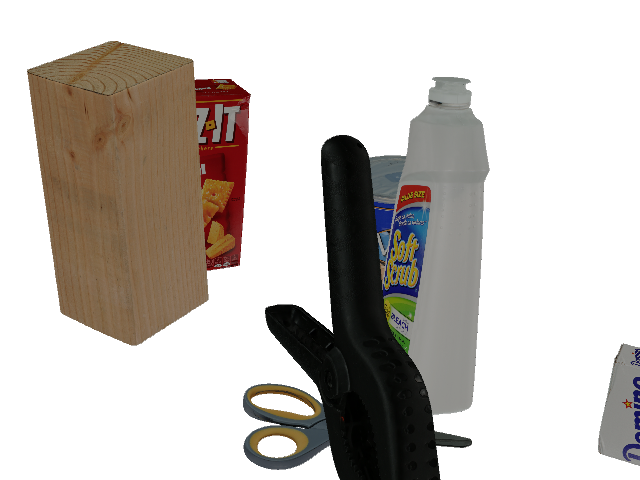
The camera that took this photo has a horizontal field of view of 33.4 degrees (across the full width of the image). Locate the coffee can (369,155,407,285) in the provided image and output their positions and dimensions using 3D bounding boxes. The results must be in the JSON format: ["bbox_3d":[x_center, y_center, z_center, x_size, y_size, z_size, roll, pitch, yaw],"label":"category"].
[{"bbox_3d":[0.072,0.001,1.041,0.103,0.140,0.103,0,27,0],"label":"coffee can"}]

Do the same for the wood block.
[{"bbox_3d":[-0.153,-0.037,0.825,0.090,0.206,0.090,19,34,32],"label":"wood block"}]

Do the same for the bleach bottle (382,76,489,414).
[{"bbox_3d":[0.086,0.001,0.817,0.068,0.251,0.103,-2,17,-18],"label":"bleach bottle"}]

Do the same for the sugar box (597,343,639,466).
[{"bbox_3d":[0.322,0.154,0.871,0.176,0.093,0.048,12,24,21],"label":"sugar box"}]

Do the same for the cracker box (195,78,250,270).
[{"bbox_3d":[-0.168,-0.067,1.193,0.163,0.214,0.072,-7,26,-27],"label":"cracker box"}]

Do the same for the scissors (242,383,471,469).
[{"bbox_3d":[0.022,0.174,0.914,0.202,0.016,0.096,17,42,12],"label":"scissors"}]

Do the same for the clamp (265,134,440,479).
[{"bbox_3d":[0.021,0.060,0.555,0.036,0.165,0.210,-5,46,-20],"label":"clamp"}]
